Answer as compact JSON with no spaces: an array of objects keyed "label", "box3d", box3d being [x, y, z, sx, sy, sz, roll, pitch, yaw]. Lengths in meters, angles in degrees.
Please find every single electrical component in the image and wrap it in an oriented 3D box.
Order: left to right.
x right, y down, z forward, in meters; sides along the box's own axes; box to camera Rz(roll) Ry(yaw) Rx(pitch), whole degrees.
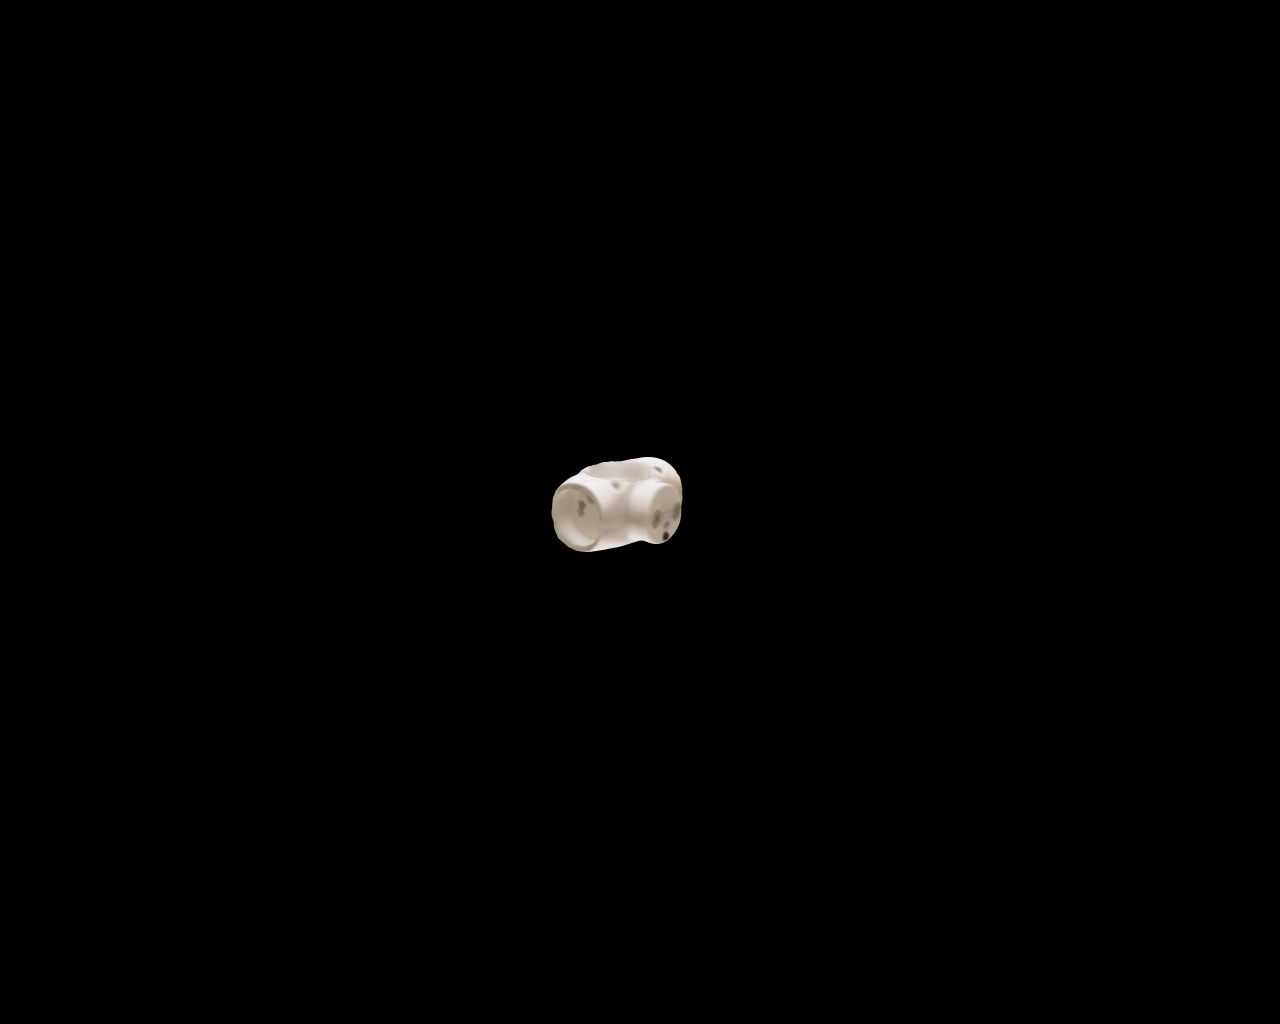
[{"label":"electrical component","box3d":[0.001,-0.003,0.650,0.079,0.044,0.077,14,22,38]}]
